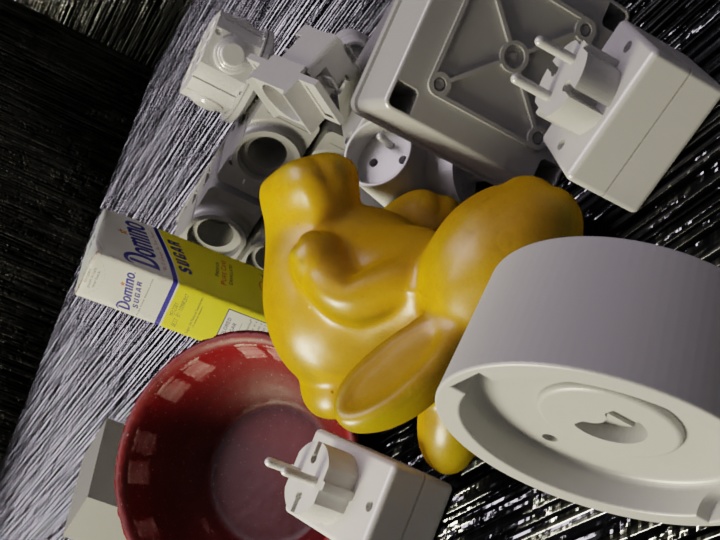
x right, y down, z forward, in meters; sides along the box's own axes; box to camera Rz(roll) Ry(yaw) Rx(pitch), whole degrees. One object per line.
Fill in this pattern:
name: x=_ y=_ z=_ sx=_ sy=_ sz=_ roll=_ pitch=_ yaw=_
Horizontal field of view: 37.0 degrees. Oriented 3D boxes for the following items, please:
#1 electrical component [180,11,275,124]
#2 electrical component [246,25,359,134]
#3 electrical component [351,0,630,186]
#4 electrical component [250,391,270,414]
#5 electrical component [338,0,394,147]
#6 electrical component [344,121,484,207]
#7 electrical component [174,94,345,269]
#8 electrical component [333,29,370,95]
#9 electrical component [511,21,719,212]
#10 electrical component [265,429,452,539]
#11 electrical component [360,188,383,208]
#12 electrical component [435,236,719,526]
electrical component: x=-0.104 y=-0.161 z=0.851 sx=0.080 sy=0.051 sz=0.080 roll=-54 pitch=21 yaw=31
electrical component: x=-0.039 y=-0.140 z=0.775 sx=0.081 sy=0.042 sz=0.063 roll=30 pitch=75 yaw=42
electrical component: x=0.068 y=-0.110 z=0.563 sx=0.108 sy=0.109 sz=0.056 roll=-66 pitch=21 yaw=-2
electrical component: x=-0.059 y=0.094 z=0.730 sx=0.096 sy=0.061 sz=0.061 roll=-58 pitch=20 yaw=21
electrical component: x=0.035 y=-0.137 z=0.769 sx=0.108 sy=0.056 sz=0.108 roll=-57 pitch=20 yaw=25
electrical component: x=0.043 y=-0.056 z=0.632 sx=0.079 sy=0.077 sz=0.044 roll=-2 pitch=70 yaw=28
electrical component: x=-0.072 y=-0.065 z=0.897 sx=0.186 sy=0.105 sz=0.060 roll=-51 pitch=23 yaw=37
electrical component: x=-0.013 y=-0.157 z=0.933 sx=0.095 sy=0.054 sz=0.059 roll=-59 pitch=19 yaw=18
electrical component: x=0.103 y=-0.075 z=0.471 sx=0.065 sy=0.077 sz=0.047 roll=-58 pitch=19 yaw=22
electrical component: x=-0.012 y=0.109 z=0.537 sx=0.083 sy=0.076 sz=0.047 roll=9 pitch=75 yaw=60
electrical component: x=0.000 y=0.000 z=0.692 sx=0.078 sy=0.057 sz=0.113 roll=-52 pitch=22 yaw=35
electrical component: x=0.085 y=0.032 z=0.346 sx=0.108 sy=0.108 sz=0.060 roll=-33 pitch=31 yaw=58
